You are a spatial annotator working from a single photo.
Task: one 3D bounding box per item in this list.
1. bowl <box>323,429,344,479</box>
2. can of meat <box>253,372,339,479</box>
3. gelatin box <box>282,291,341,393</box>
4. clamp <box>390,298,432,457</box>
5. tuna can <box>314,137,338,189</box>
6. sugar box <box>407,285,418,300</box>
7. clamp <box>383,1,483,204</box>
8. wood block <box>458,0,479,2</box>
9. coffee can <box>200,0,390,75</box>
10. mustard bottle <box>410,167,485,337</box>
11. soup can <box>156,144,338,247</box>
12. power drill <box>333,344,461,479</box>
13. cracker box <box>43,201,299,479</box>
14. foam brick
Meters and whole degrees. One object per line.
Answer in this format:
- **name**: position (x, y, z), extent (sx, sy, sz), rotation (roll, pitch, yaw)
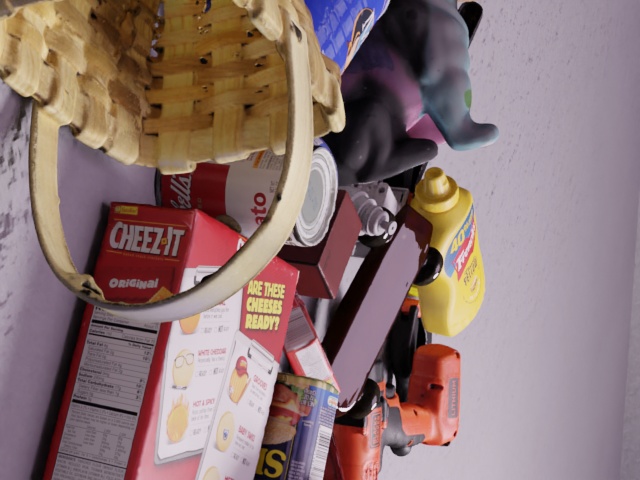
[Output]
- **bowl**: position (-0.003, 0.235, 0.902), extent (0.162, 0.055, 0.162), rotation (169, -90, -87)
- **can of meat**: position (-0.041, 0.140, 0.778), extent (0.057, 0.102, 0.084), rotation (36, 62, -58)
- **gelatin box**: position (-0.019, 0.073, 0.836), extent (0.073, 0.030, 0.089), rotation (69, -5, -46)
- **clamp**: position (0.099, 0.150, 1.177), extent (0.120, 0.039, 0.171), rotation (-56, 140, -54)
- **tuna can**: position (-0.031, -0.043, 0.763), extent (0.033, 0.086, 0.086), rotation (-39, 132, -60)
- **sugar box**: position (0.113, 0.014, 1.156), extent (0.176, 0.048, 0.093), rotation (51, 52, -60)
- **clamp**: position (0.105, -0.130, 1.040), extent (0.164, 0.036, 0.210), rotation (-44, 152, -51)
- **wood block**: position (0.103, -0.324, 0.950), extent (0.090, 0.091, 0.206), rotation (-69, 154, -54)
- **coffee can**: position (-0.021, -0.150, 0.730), extent (0.103, 0.103, 0.140), rotation (76, 32, -41)
- **mustard bottle**: position (0.123, 0.002, 1.051), extent (0.096, 0.058, 0.191), rotation (-56, 147, -33)
- **soup can**: position (-0.047, -0.034, 0.706), extent (0.068, 0.102, 0.068), rotation (9, 90, -67)
- **power drill**: position (0.072, 0.148, 1.062), extent (0.187, 0.057, 0.184), rotation (-1, 96, -53)
- **cracker box**: position (-0.094, 0.100, 0.684), extent (0.164, 0.072, 0.213), rotation (36, 64, -65)
- **foam brick**: position (-0.006, 0.001, 0.876), extent (0.053, 0.051, 0.078), rotation (65, 39, -49)
